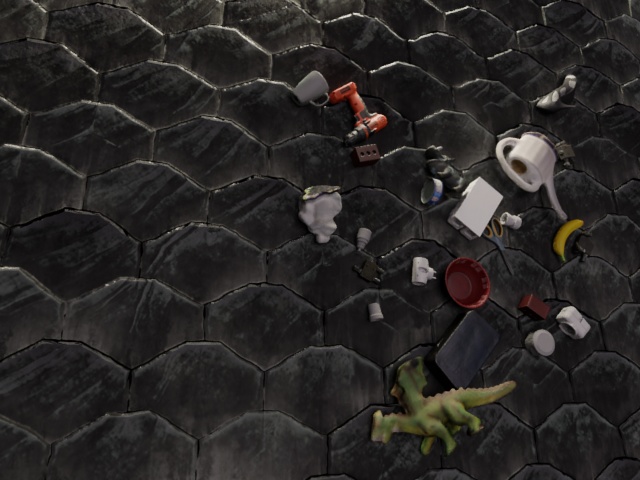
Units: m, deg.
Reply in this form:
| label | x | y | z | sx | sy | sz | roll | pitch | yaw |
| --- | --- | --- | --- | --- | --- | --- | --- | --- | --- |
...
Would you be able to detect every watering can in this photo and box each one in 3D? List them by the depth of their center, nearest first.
| label | x | y | z | sx | sy | sz | roll | pitch | yaw |
| --- | --- | --- | --- | --- | --- | --- | --- | --- | --- |
| watering can | 0.774 | -0.244 | 1.825 | 0.347 | 0.102 | 0.228 | 43 | 64 | -1 |

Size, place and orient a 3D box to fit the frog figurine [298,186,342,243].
| label | x | y | z | sx | sy | sz | roll | pitch | yaw |
| --- | --- | --- | --- | --- | --- | --- | --- | --- | --- |
| frog figurine | 0.005 | -0.077 | 1.528 | 0.139 | 0.123 | 0.157 | -25 | 118 | -32 |

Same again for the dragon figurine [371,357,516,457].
| label | x | y | z | sx | sy | sz | roll | pitch | yaw |
| --- | --- | --- | --- | --- | --- | --- | --- | --- | --- |
| dragon figurine | 0.315 | 0.435 | 1.415 | 0.413 | 0.121 | 0.244 | -36 | 82 | -11 |
